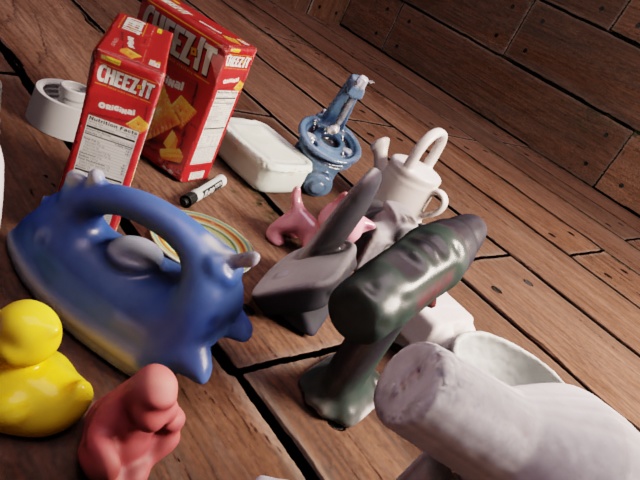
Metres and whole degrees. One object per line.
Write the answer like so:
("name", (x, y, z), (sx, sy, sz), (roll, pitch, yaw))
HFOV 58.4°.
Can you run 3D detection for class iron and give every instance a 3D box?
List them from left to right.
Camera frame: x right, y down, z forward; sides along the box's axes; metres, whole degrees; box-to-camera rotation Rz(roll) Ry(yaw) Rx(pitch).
("iron", (-0.174, 0.011, 0.521), (0.258, 0.141, 0.119), (31, 26, 8))

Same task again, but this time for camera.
("camera", (0.111, -0.014, 0.889), (0.144, 0.101, 0.136), (12, 29, -29))

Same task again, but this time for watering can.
("watering can", (0.157, -0.117, 1.018), (0.172, 0.194, 0.101), (30, 26, 6))

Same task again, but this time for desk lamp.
("desk lamp", (0.080, 0.170, 0.388), (0.204, 0.213, 0.118), (19, 27, -16))

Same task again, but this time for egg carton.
("egg carton", (0.124, 0.097, 0.733), (0.108, 0.069, 0.150), (-2, 38, -46))

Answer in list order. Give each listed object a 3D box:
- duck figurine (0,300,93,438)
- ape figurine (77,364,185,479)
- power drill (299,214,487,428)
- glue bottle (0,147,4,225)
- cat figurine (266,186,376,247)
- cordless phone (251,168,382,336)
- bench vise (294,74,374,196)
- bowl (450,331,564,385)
("duck figurine", (-0.210, 0.085, 0.413), (0.104, 0.086, 0.077), (27, 26, 0))
("ape figurine", (-0.128, 0.127, 0.406), (0.078, 0.092, 0.076), (3, 35, -41))
("power drill", (0.069, 0.074, 0.562), (0.075, 0.208, 0.230), (37, 27, 20))
("glue bottle", (-0.291, -0.048, 0.481), (0.037, 0.173, 0.078), (-2, 38, -46))
("cat figurine", (0.005, -0.025, 0.789), (0.127, 0.117, 0.067), (33, 26, 11))
("cordless phone", (0.006, 0.002, 0.661), (0.094, 0.185, 0.148), (28, 26, 2))
("bench vise", (0.012, -0.211, 1.022), (0.122, 0.219, 0.207), (10, 31, -32))
("bowl", (0.205, 0.184, 0.643), (0.168, 0.074, 0.167), (22, 26, -11))
